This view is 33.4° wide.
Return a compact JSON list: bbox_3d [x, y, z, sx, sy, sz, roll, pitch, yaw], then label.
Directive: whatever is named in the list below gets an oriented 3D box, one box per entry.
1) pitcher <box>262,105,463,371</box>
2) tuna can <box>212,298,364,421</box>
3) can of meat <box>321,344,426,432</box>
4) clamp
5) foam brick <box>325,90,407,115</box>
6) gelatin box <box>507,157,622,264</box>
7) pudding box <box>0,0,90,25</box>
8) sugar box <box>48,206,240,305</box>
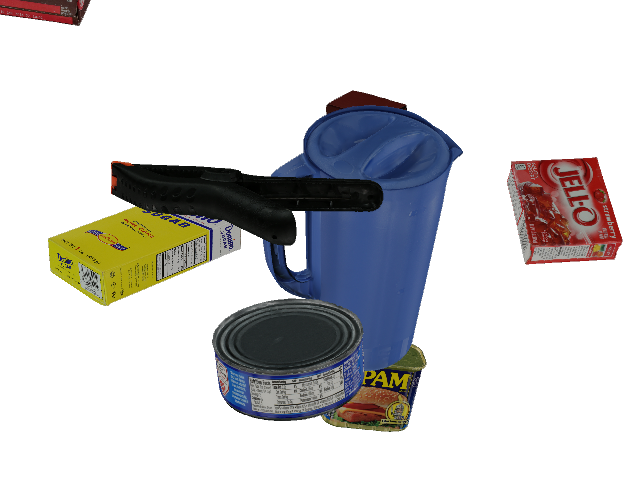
[{"bbox_3d":[0.035,0.007,1.004,0.149,0.243,0.144,16,40,15],"label":"pitcher"},{"bbox_3d":[-0.017,0.067,0.609,0.086,0.034,0.086,-4,23,1],"label":"tuna can"},{"bbox_3d":[0.054,0.155,1.145,0.102,0.084,0.057,8,21,-9],"label":"can of meat"},{"bbox_3d":[-0.073,-0.033,0.799,0.210,0.036,0.164,8,13,18],"label":"clamp"},{"bbox_3d":[0.051,-0.127,1.183,0.078,0.053,0.051,20,38,34],"label":"foam brick"},{"bbox_3d":[0.195,-0.025,0.858,0.073,0.089,0.030,-3,-36,-3],"label":"gelatin box"},{"bbox_3d":[-0.234,-0.225,0.891,0.090,0.039,0.113,8,36,-5],"label":"pudding box"},{"bbox_3d":[-0.175,0.002,1.080,0.093,0.048,0.175,27,39,35],"label":"sugar box"}]
